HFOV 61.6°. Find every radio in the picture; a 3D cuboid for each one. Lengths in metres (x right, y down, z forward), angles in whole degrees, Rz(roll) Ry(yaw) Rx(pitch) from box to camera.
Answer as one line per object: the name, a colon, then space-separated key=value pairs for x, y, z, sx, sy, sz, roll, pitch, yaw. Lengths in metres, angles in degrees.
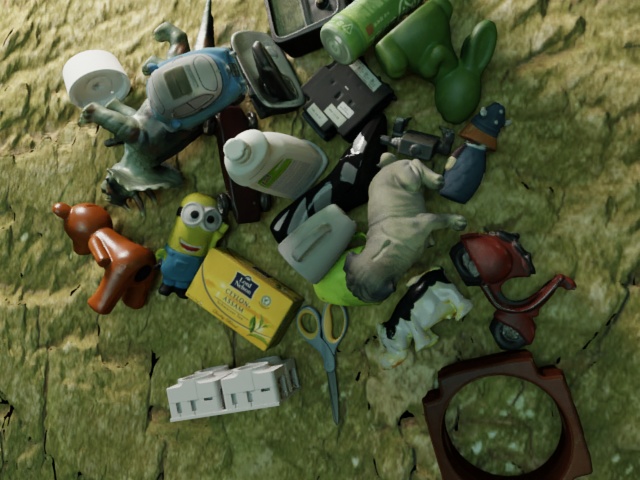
radio: x=-0.027 y=-0.429 z=0.871 sx=0.131 sy=0.073 sz=0.229 roll=-13 pitch=86 yaw=16

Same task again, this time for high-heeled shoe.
high-heeled shoe: x=0.013 y=-0.093 z=0.861 sx=0.145 sy=0.086 sz=0.248 roll=19 pitch=86 yaw=32

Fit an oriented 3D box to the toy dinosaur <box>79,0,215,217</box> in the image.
toy dinosaur: x=-0.252 y=-0.220 z=0.914 sx=0.192 sy=0.131 sz=0.405 roll=41 pitch=90 yaw=-11

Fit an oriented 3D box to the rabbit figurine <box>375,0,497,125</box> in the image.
rabbit figurine: x=0.184 y=-0.261 z=0.805 sx=0.159 sy=0.121 sz=0.170 roll=-38 pitch=98 yaw=5

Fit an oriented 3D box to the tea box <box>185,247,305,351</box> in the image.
tea box: x=-0.124 y=0.094 z=0.891 sx=0.170 sy=0.068 sz=0.098 roll=31 pitch=98 yaw=15

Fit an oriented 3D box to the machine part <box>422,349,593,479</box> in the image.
machine part: x=0.262 y=0.268 z=0.767 sx=0.202 sy=0.087 sz=0.201 roll=-17 pitch=85 yaw=14

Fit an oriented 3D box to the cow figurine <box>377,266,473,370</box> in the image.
cow figurine: x=0.141 y=0.119 z=0.814 sx=0.167 sy=0.068 sz=0.098 roll=-40 pitch=73 yaw=8

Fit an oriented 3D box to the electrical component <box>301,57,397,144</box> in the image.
electrical component: x=0.037 y=-0.224 z=0.857 sx=0.134 sy=0.058 sz=0.115 roll=-40 pitch=77 yaw=12

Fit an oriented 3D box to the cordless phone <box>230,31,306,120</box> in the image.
cordless phone: x=-0.093 y=-0.276 z=0.827 sx=0.089 sy=0.184 sz=0.146 roll=-26 pitch=82 yaw=3

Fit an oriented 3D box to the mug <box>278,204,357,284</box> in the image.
mug: x=-0.002 y=-0.002 z=0.774 sx=0.081 sy=0.109 sz=0.107 roll=44 pitch=94 yaw=17

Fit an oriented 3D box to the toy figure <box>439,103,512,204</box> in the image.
toy figure: x=0.227 y=-0.131 z=0.798 sx=0.058 sy=0.064 sz=0.154 roll=27 pitch=96 yaw=38

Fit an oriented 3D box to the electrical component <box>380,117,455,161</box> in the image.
electrical component: x=0.152 y=-0.156 z=0.820 sx=0.102 sy=0.078 sz=0.045 roll=20 pitch=117 yaw=20

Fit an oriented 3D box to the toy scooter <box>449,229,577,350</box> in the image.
toy scooter: x=0.281 y=0.056 z=0.772 sx=0.135 sy=0.075 sz=0.184 roll=-30 pitch=84 yaw=14

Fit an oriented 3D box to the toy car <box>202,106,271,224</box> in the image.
toy car: x=-0.139 y=-0.126 z=0.896 sx=0.089 sy=0.053 sz=0.202 roll=-9 pitch=87 yaw=-29

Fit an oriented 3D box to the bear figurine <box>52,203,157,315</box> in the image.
bear figurine: x=-0.387 y=0.023 z=0.943 sx=0.196 sy=0.120 sz=0.132 roll=32 pitch=101 yaw=16

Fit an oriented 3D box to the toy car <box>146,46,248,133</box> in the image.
toy car: x=-0.195 y=-0.225 z=0.802 sx=0.162 sy=0.103 sz=0.109 roll=-17 pitch=98 yaw=16

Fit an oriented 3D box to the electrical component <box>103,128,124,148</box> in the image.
electrical component: x=-0.359 y=-0.206 z=0.989 sx=0.094 sy=0.021 sz=0.063 roll=-13 pitch=86 yaw=14

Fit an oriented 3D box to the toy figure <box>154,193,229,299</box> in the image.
toy figure: x=-0.226 y=0.006 z=0.915 sx=0.089 sy=0.082 sz=0.180 roll=34 pitch=107 yaw=44

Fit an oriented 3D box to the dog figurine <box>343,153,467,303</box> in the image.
dog figurine: x=0.088 y=-0.021 z=0.755 sx=0.172 sy=0.190 sz=0.121 roll=51 pitch=146 yaw=12
